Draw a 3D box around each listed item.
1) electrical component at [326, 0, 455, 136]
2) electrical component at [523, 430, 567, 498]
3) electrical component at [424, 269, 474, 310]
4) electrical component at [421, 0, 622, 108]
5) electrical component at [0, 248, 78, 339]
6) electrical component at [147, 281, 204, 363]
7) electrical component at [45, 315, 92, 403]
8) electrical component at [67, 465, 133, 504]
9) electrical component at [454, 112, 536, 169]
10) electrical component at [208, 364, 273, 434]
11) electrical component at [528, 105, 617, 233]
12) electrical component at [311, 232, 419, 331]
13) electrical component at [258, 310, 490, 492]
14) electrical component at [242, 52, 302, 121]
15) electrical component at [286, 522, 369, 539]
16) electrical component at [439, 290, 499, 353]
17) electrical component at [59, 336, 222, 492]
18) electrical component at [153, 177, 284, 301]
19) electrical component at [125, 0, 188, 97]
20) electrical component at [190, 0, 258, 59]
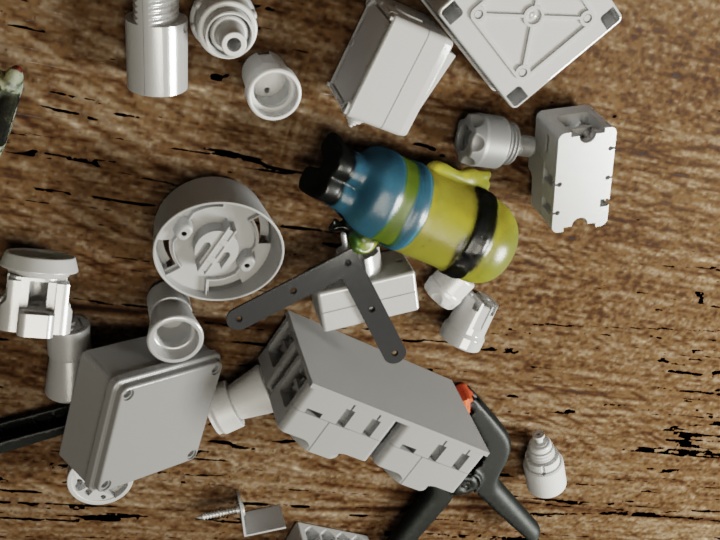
[{"bbox_3d":[0.021,-0.146,0.803,0.061,0.061,0.096,17,115,-25],"label":"electrical component"},{"bbox_3d":[0.182,0.191,1.071,0.040,0.040,0.078,-18,124,-5],"label":"electrical component"},{"bbox_3d":[0.086,0.003,0.930,0.035,0.035,0.061,35,104,-31],"label":"electrical component"},{"bbox_3d":[0.119,-0.198,0.802,0.109,0.056,0.109,-40,123,10],"label":"electrical component"},{"bbox_3d":[-0.246,0.015,0.820,0.058,0.078,0.057,5,98,-19],"label":"electrical component"},{"bbox_3d":[-0.151,0.038,0.863,0.044,0.065,0.044,-8,122,-12],"label":"electrical component"},{"bbox_3d":[-0.236,0.070,0.873,0.044,0.044,0.065,-4,117,-14],"label":"electrical component"},{"bbox_3d":[-0.226,0.166,0.931,0.055,0.047,0.055,-7,122,-12],"label":"electrical component"},{"bbox_3d":[0.111,-0.103,0.867,0.062,0.043,0.043,5,119,-20],"label":"electrical component"},{"bbox_3d":[-0.105,0.113,0.936,0.055,0.045,0.045,-24,124,-1],"label":"electrical component"},{"bbox_3d":[0.173,-0.086,0.888,0.050,0.055,0.089,-9,123,-11],"label":"electrical component"},{"bbox_3d":[0.000,0.000,0.895,0.083,0.047,0.075,-13,119,-8],"label":"electrical component"},{"bbox_3d":[0.008,0.119,0.936,0.186,0.105,0.060,25,111,-28],"label":"electrical component"},{"bbox_3d":[-0.067,-0.137,0.791,0.040,0.046,0.040,-7,122,-12],"label":"electrical component"},{"bbox_3d":[-0.038,0.300,1.069,0.083,0.047,0.075,18,114,-25],"label":"electrical component"},{"bbox_3d":[0.098,0.044,0.957,0.040,0.040,0.046,17,108,-25],"label":"electrical component"},{"bbox_3d":[-0.179,0.112,0.880,0.109,0.056,0.108,-13,130,-48],"label":"electrical component"},{"bbox_3d":[-0.113,-0.022,0.838,0.099,0.064,0.099,-8,122,-12],"label":"electrical component"},{"bbox_3d":[-0.142,-0.167,0.753,0.043,0.043,0.081,-3,121,-14],"label":"electrical component"},{"bbox_3d":[-0.093,-0.168,0.755,0.048,0.062,0.048,-8,122,-12],"label":"electrical component"}]
